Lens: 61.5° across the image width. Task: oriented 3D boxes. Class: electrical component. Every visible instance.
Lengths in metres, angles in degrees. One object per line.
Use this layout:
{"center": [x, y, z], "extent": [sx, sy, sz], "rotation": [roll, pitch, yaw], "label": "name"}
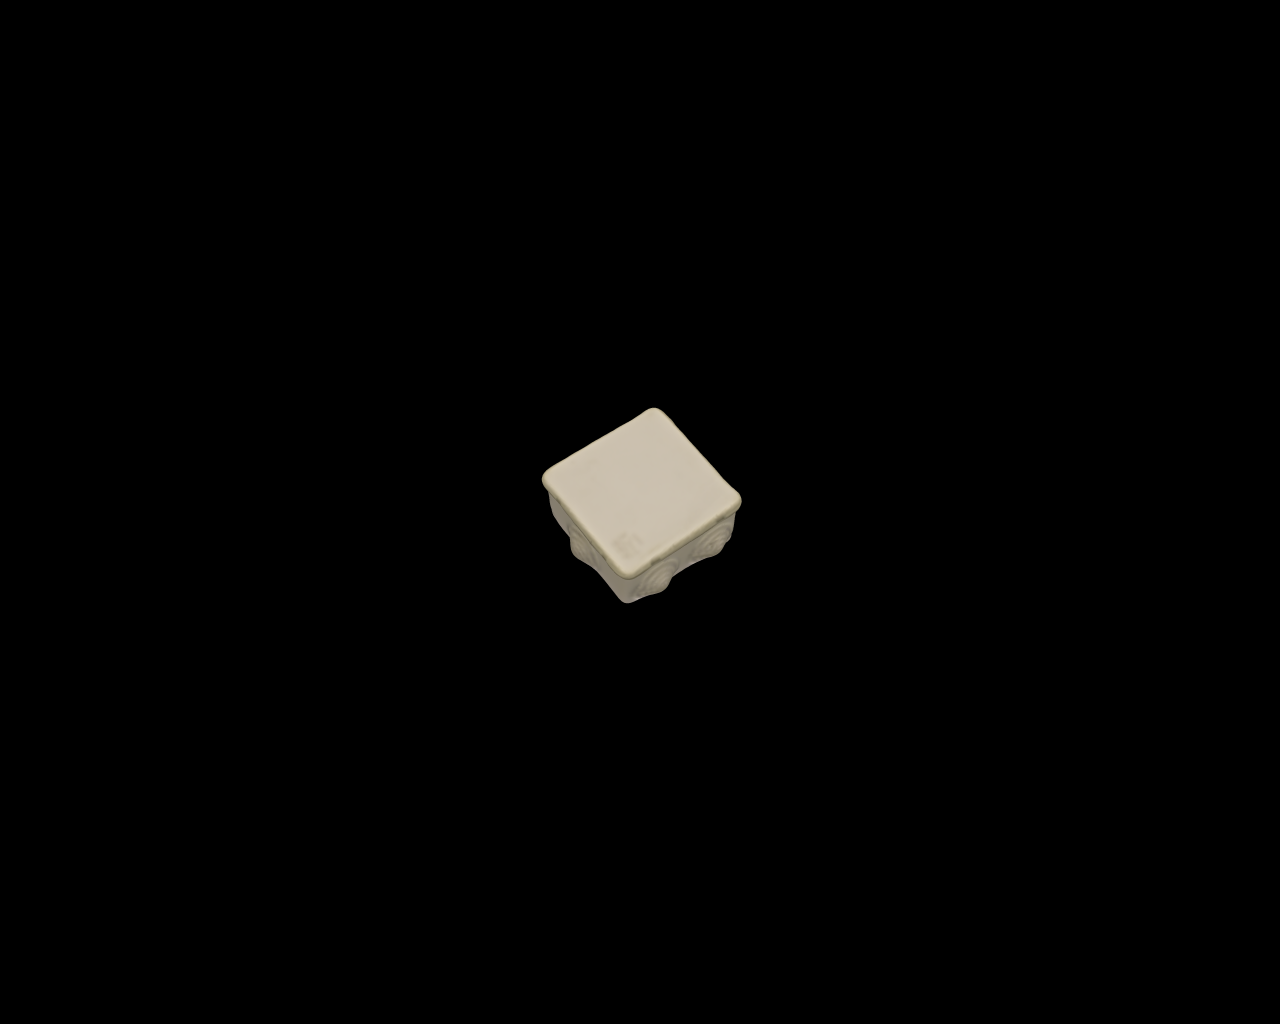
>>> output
{"center": [0.001, -0.003, 0.650], "extent": [0.100, 0.100, 0.048], "rotation": [-32, -26, -18], "label": "electrical component"}
